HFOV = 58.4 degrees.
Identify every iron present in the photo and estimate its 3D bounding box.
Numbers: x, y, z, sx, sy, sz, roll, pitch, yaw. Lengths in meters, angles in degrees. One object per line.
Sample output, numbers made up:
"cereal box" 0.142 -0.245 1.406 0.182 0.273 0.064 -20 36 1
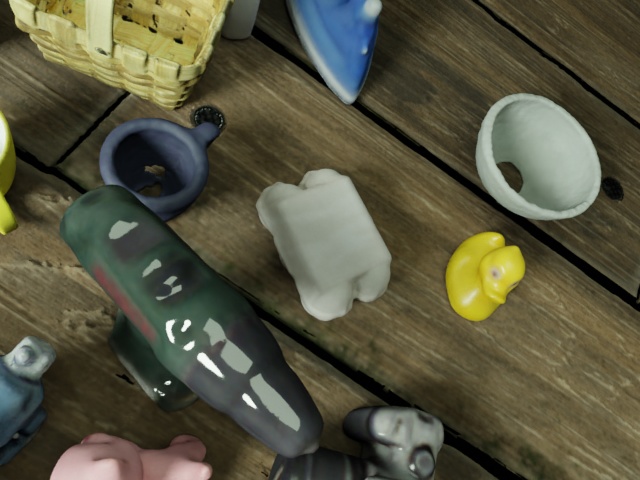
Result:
"iron" 0.035 -0.308 0.672 0.119 0.141 0.258 -5 72 -22

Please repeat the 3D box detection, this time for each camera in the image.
"camera" 0.032 0.208 0.498 0.137 0.100 0.143 21 65 -12

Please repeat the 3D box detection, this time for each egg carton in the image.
"egg carton" 0.005 0.002 0.584 0.107 0.069 0.150 -24 80 -26

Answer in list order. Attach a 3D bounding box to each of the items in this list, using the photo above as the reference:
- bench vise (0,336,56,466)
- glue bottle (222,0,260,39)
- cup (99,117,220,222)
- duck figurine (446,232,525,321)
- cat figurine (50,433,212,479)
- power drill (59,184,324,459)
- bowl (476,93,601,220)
"bench vise" -0.261 0.139 0.349 0.122 0.219 0.207 22 64 -11
"glue bottle" -0.080 -0.297 0.607 0.037 0.173 0.078 -8 73 -23
"cup" -0.146 -0.061 0.537 0.091 0.094 0.118 47 62 2
"duck figurine" 0.192 0.032 0.632 0.077 0.086 0.104 26 64 -9
"cat figurine" -0.144 0.180 0.434 0.128 0.117 0.067 4 69 -19
"power drill" -0.104 0.073 0.438 0.076 0.208 0.229 -40 87 -28
"bowl" 0.256 -0.092 0.709 0.168 0.074 0.167 7 68 -18
